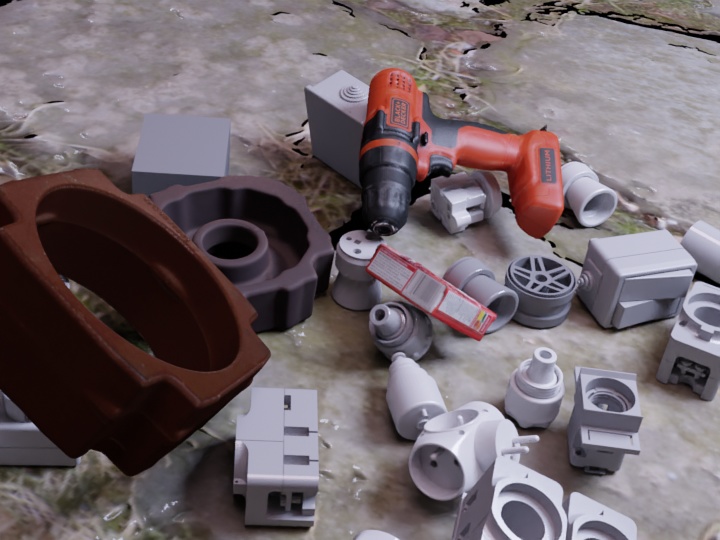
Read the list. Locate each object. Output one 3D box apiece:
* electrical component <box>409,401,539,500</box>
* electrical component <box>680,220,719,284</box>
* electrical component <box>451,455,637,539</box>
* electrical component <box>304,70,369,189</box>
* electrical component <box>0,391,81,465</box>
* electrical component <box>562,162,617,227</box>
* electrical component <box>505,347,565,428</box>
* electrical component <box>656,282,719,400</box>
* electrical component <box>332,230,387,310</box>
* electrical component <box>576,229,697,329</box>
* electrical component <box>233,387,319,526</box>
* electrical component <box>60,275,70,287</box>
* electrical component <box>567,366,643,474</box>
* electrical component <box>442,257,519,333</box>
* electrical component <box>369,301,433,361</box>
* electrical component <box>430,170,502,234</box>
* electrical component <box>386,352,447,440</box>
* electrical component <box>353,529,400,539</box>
[{"bbox_3d":[0.086,0.124,0.754,0.079,0.044,0.077,-11,10,33],"label":"electrical component"},{"bbox_3d":[0.340,-0.008,0.995,0.043,0.043,0.081,-28,50,-37],"label":"electrical component"},{"bbox_3d":[0.105,0.209,0.639,0.105,0.060,0.186,27,38,-4],"label":"electrical component"},{"bbox_3d":[-0.005,-0.139,1.066,0.048,0.099,0.100,-35,53,-25],"label":"electrical component"},{"bbox_3d":[-0.227,0.093,0.747,0.066,0.076,0.047,2,38,-7],"label":"electrical component"},{"bbox_3d":[0.220,-0.075,1.062,0.045,0.045,0.055,-11,41,-22],"label":"electrical component"},{"bbox_3d":[0.136,0.088,0.824,0.043,0.062,0.043,5,38,-3],"label":"electrical component"},{"bbox_3d":[0.288,0.055,0.896,0.050,0.055,0.089,22,40,18],"label":"electrical component"},{"bbox_3d":[0.000,0.000,0.921,0.045,0.055,0.045,5,38,-4],"label":"electrical component"},{"bbox_3d":[0.237,0.010,0.940,0.096,0.061,0.061,-8,40,-18],"label":"electrical component"},{"bbox_3d":[-0.059,0.129,0.749,0.056,0.050,0.089,3,38,-6],"label":"electrical component"},{"bbox_3d":[-0.277,0.038,0.823,0.108,0.060,0.108,5,37,-4],"label":"electrical component"},{"bbox_3d":[0.180,0.112,0.798,0.042,0.063,0.081,7,37,2],"label":"electrical component"},{"bbox_3d":[0.102,0.020,0.919,0.045,0.045,0.055,-17,43,-28],"label":"electrical component"},{"bbox_3d":[0.027,0.045,0.856,0.048,0.062,0.048,-9,66,22],"label":"electrical component"},{"bbox_3d":[0.103,-0.069,1.035,0.055,0.048,0.066,-17,43,-17],"label":"electrical component"},{"bbox_3d":[0.039,0.093,0.819,0.040,0.040,0.078,-4,39,-14],"label":"electrical component"},{"bbox_3d":[0.017,0.211,0.662,0.079,0.043,0.077,24,40,8],"label":"electrical component"}]
